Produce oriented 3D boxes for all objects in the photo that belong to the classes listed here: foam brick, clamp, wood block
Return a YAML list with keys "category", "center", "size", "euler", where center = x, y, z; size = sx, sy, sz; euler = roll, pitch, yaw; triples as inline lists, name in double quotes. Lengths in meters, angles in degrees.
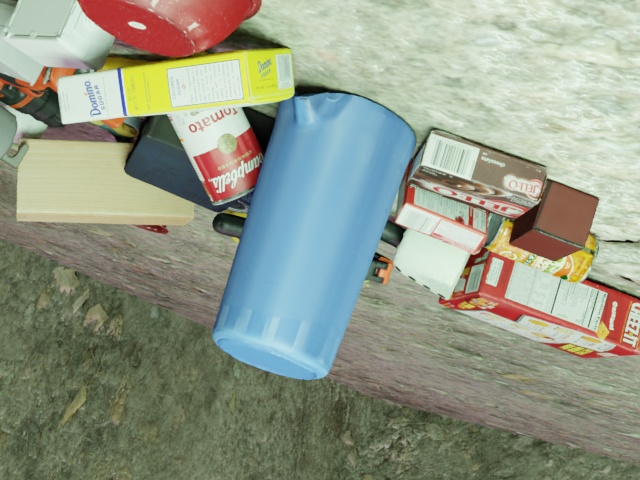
- category: "foam brick"
  center: [0.218, -0.017, 1.003]
  size: [0.051, 0.053, 0.078]
  euler: [20, 169, -4]
- category: "clamp"
  center: [-0.008, 0.002, 1.288]
  size: [0.210, 0.036, 0.164]
  euler: [19, -167, 12]
- category: "clamp"
  center: [0.025, -0.033, 1.282]
  size: [0.171, 0.039, 0.120]
  euler: [34, 159, -31]
- category: "wood block"
  center: [-0.261, -0.068, 1.296]
  size: [0.205, 0.091, 0.090]
  euler: [1, 174, -15]

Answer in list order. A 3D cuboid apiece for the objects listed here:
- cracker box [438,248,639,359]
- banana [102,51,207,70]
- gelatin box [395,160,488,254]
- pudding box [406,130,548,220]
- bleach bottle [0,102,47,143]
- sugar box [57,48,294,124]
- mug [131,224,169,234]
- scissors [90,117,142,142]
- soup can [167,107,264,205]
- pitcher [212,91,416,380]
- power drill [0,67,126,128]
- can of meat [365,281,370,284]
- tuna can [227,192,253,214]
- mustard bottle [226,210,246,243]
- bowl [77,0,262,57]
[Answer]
- category: "cracker box"
  center: [0.272, 0.078, 1.305]
  size: [0.213, 0.072, 0.164]
  euler: [20, 169, -7]
- category: "banana"
  center: [-0.150, -0.161, 0.998]
  size: [0.069, 0.037, 0.198]
  euler: [51, 155, -18]
- category: "gelatin box"
  center: [0.120, -0.032, 1.041]
  size: [0.089, 0.073, 0.030]
  euler: [21, 130, -8]
- category: "pudding box"
  center: [0.142, -0.057, 0.977]
  size: [0.113, 0.039, 0.090]
  euler: [20, 170, 0]
- category: "bleach bottle"
  center: [-0.416, -0.195, 1.207]
  size: [0.103, 0.068, 0.250]
  euler: [11, 164, 26]
- category: "sugar box"
  center: [-0.118, -0.127, 0.880]
  size: [0.176, 0.048, 0.093]
  euler: [-1, -171, 22]
- category: "mug"
  center: [-0.245, -0.064, 1.471]
  size: [0.093, 0.081, 0.117]
  euler: [29, 165, -38]
- category: "scissors"
  center: [-0.263, -0.137, 1.330]
  size: [0.096, 0.016, 0.202]
  euler: [24, 168, -11]
- category: "soup can"
  center: [-0.095, -0.094, 1.016]
  size: [0.069, 0.068, 0.102]
  euler: [0, 119, 59]
- category: "pitcher"
  center: [-0.004, 0.001, 0.965]
  size: [0.149, 0.242, 0.145]
  euler: [22, 163, -12]
- category: "power drill"
  center: [-0.289, -0.164, 1.142]
  size: [0.188, 0.057, 0.184]
  euler: [11, 165, 36]
- category: "can of meat"
  center: [0.019, 0.023, 1.506]
  size: [0.084, 0.057, 0.102]
  euler: [6, 163, 40]
- category: "tuna can"
  center: [-0.120, -0.065, 1.382]
  size: [0.086, 0.033, 0.086]
  euler: [19, 168, 4]
- category: "mustard bottle"
  center: [-0.068, -0.016, 1.457]
  size: [0.192, 0.058, 0.096]
  euler: [11, 170, 39]
- category: "bowl"
  center: [-0.128, -0.183, 0.802]
  size: [0.162, 0.055, 0.162]
  euler: [18, 168, 4]
